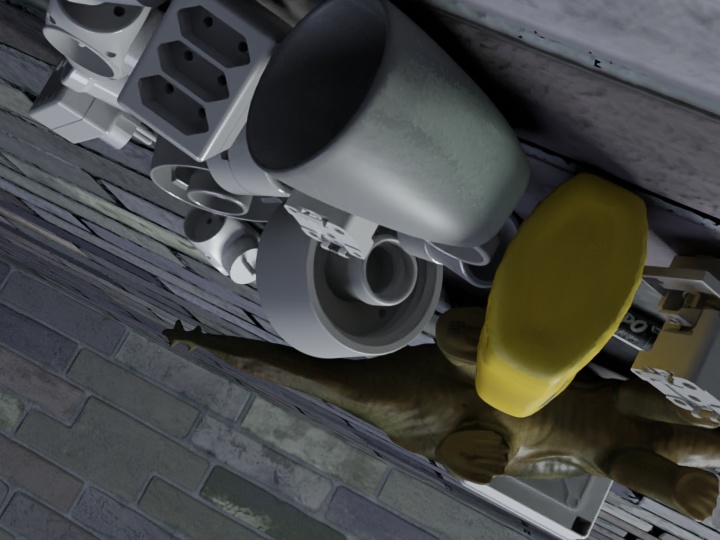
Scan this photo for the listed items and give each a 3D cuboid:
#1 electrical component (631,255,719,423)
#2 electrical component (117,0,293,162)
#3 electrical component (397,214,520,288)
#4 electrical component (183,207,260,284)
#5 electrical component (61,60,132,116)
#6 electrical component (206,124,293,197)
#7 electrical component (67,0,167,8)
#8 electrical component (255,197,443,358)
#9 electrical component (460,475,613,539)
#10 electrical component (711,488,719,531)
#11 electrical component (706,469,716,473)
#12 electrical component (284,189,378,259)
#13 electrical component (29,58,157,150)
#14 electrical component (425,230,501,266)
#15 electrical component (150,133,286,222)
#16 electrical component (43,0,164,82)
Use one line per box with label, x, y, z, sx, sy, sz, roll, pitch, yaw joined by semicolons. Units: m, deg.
electrical component;0.162;0.032;0.497;0.081;0.063;0.042;35;166;-27
electrical component;-0.062;-0.094;0.491;0.047;0.065;0.076;36;-160;1
electrical component;0.051;-0.019;0.591;0.044;0.044;0.065;38;169;-37
electrical component;-0.103;-0.015;0.910;0.079;0.044;0.077;48;-178;37
electrical component;-0.147;-0.117;0.638;0.046;0.040;0.040;28;169;-26
electrical component;-0.049;-0.067;0.589;0.047;0.055;0.055;11;159;44
electrical component;-0.109;-0.136;0.474;0.046;0.040;0.040;16;163;28
electrical component;0.000;0.000;0.634;0.108;0.108;0.060;36;160;-30
electrical component;0.156;0.152;0.893;0.109;0.108;0.056;28;165;4
electrical component;0.302;0.175;0.791;0.074;0.052;0.138;31;168;-10
electrical component;0.236;0.140;0.825;0.065;0.044;0.044;40;164;-25
electrical component;-0.004;-0.044;0.558;0.042;0.063;0.081;22;166;25
electrical component;-0.166;-0.105;0.710;0.076;0.047;0.083;34;166;-26
electrical component;0.054;-0.031;0.517;0.040;0.046;0.040;27;168;6
electrical component;-0.083;-0.071;0.677;0.099;0.064;0.099;14;165;4
electrical component;-0.115;-0.118;0.545;0.079;0.044;0.077;30;168;-7
